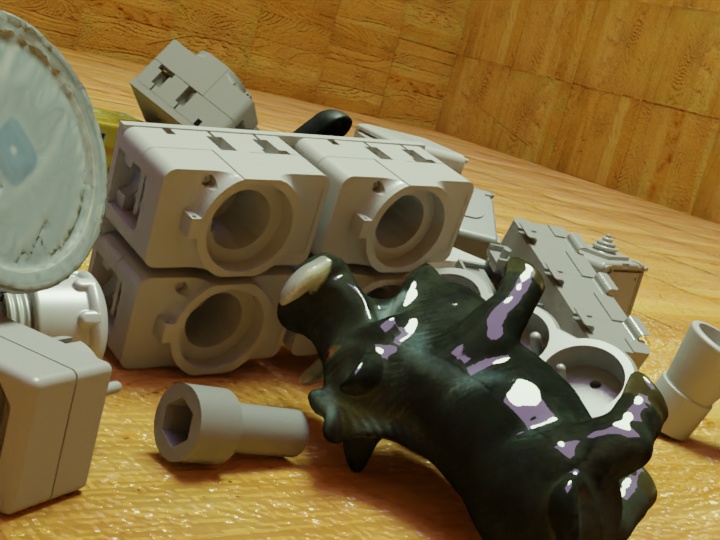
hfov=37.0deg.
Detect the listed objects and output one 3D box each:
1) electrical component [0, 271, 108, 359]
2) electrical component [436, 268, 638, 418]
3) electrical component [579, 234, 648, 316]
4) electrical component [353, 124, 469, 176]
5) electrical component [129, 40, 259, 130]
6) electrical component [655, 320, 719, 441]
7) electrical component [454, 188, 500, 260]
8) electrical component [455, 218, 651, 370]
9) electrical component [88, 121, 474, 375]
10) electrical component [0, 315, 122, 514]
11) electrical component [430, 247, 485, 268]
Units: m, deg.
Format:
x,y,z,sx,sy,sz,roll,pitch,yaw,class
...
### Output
x,y,z,sx,sy,sz,roll,pitch,yaw,class
-0.143,0.024,0.463,0.062,0.048,0.048,1,17,-30,electrical component
0.080,0.059,0.550,0.138,0.073,0.052,29,59,37,electrical component
0.150,0.018,0.743,0.061,0.096,0.062,24,15,39,electrical component
0.024,-0.056,0.701,0.061,0.061,0.096,11,12,-20,electrical component
-0.135,-0.126,0.941,0.089,0.061,0.150,39,-14,10,electrical component
0.197,0.068,0.638,0.044,0.065,0.044,28,20,-11,electrical component
0.057,-0.012,0.801,0.061,0.096,0.061,14,40,-10,electrical component
0.116,0.028,0.632,0.079,0.063,0.121,10,34,-26,electrical component
-0.037,-0.010,0.555,0.186,0.105,0.060,-1,30,-38,electrical component
-0.117,0.044,0.383,0.066,0.047,0.077,20,12,23,electrical component
0.000,0.000,0.725,0.089,0.061,0.150,4,15,-44,electrical component
